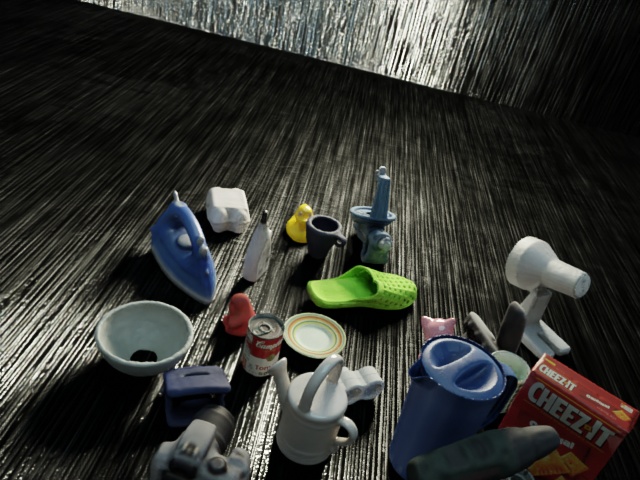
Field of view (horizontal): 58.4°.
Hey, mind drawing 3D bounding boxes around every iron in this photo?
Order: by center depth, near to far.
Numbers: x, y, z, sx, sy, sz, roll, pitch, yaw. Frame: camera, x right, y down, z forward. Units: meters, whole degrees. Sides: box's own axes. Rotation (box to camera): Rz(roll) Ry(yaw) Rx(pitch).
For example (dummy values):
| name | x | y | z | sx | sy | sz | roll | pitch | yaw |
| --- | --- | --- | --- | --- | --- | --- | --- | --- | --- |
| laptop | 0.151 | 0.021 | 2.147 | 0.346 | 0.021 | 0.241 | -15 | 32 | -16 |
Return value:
| name | x | y | z | sx | sy | sz | roll | pitch | yaw |
| --- | --- | --- | --- | --- | --- | --- | --- | --- | --- |
| iron | -0.282 | 0.009 | 1.248 | 0.119 | 0.141 | 0.257 | -10 | 40 | -33 |

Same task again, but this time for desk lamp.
| name | x | y | z | sx | sy | sz | roll | pitch | yaw |
| --- | --- | --- | --- | --- | --- | --- | --- | --- | --- |
| desk lamp | 0.509 | 0.126 | 1.305 | 0.118 | 0.213 | 0.202 | -8 | 39 | -31 |

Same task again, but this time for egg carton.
| name | x | y | z | sx | sy | sz | roll | pitch | yaw |
| --- | --- | --- | --- | --- | --- | --- | --- | --- | --- |
| egg carton | -0.238 | -0.080 | 1.467 | 0.107 | 0.069 | 0.150 | 2 | 34 | -18 |

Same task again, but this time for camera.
| name | x | y | z | sx | sy | sz | roll | pitch | yaw |
| --- | --- | --- | --- | --- | --- | --- | --- | --- | --- |
| camera | -0.164 | 0.316 | 0.864 | 0.143 | 0.101 | 0.137 | 17 | 33 | 5 |

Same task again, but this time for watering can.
| name | x | y | z | sx | sy | sz | roll | pitch | yaw |
| --- | --- | --- | --- | --- | --- | --- | --- | --- | --- |
| watering can | -0.014 | 0.259 | 0.922 | 0.172 | 0.194 | 0.101 | 18 | 33 | 7 |

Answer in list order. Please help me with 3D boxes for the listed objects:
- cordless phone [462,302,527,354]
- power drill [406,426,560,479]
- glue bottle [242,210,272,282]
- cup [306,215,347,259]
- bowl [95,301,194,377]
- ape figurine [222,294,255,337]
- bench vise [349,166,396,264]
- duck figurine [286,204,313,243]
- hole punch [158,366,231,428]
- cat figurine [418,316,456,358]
| name | x | y | z | sx | sy | sz | roll | pitch | yaw |
| --- | --- | --- | --- | --- | --- | --- | --- | --- | --- |
| cordless phone | 0.369 | 0.184 | 1.190 | 0.094 | 0.185 | 0.147 | 0 | 35 | -21 |
| power drill | 0.224 | 0.359 | 0.845 | 0.230 | 0.208 | 0.075 | -1 | 35 | -22 |
| glue bottle | -0.133 | 0.007 | 1.278 | 0.037 | 0.173 | 0.078 | 22 | 33 | 13 |
| cup | 0.013 | 0.005 | 1.410 | 0.117 | 0.095 | 0.092 | 33 | 37 | 27 |
| bowl | -0.313 | 0.189 | 1.025 | 0.167 | 0.075 | 0.167 | 10 | 33 | -6 |
| ape figurine | -0.160 | 0.143 | 1.136 | 0.076 | 0.092 | 0.078 | 20 | 33 | 9 |
| bench vise | 0.157 | -0.060 | 1.449 | 0.122 | 0.220 | 0.206 | -7 | 38 | -29 |
| duck figurine | -0.045 | -0.054 | 1.486 | 0.077 | 0.086 | 0.104 | 7 | 33 | -10 |
| hole punch | -0.211 | 0.247 | 0.960 | 0.109 | 0.091 | 0.101 | 0 | 35 | -21 |
| cat figurine | 0.251 | 0.214 | 1.161 | 0.067 | 0.118 | 0.127 | -6 | 37 | -28 |
